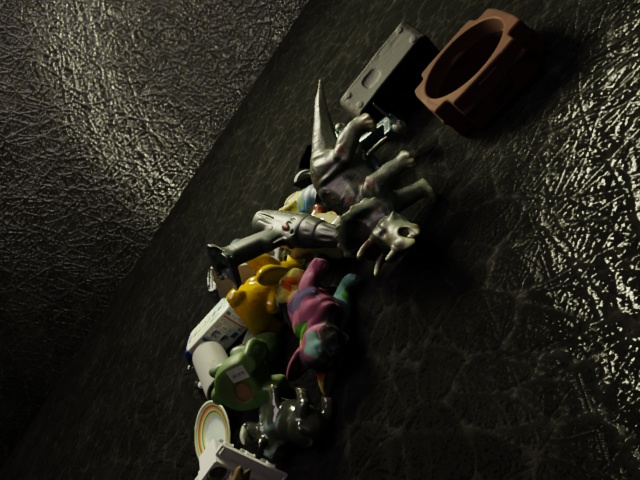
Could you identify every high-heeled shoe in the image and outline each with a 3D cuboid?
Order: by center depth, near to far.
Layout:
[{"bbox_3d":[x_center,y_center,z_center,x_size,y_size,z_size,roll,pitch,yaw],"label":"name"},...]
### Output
[{"bbox_3d":[-0.016,-0.189,1.328,0.249,0.086,0.145,158,122,-81],"label":"high-heeled shoe"}]

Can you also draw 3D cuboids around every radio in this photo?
[{"bbox_3d":[0.155,-0.346,1.173,0.073,0.131,0.229,45,102,30],"label":"radio"}]

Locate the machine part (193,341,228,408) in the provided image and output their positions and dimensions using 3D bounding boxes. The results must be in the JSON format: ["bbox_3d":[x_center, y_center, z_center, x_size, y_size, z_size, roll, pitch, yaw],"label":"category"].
[{"bbox_3d":[-0.221,0.283,1.143,0.079,0.079,0.243,-56,26,-1],"label":"machine part"}]

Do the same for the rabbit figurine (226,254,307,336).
[{"bbox_3d":[-0.103,0.095,1.095,0.173,0.162,0.122,-31,39,-9],"label":"rabbit figurine"}]

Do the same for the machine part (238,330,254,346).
[{"bbox_3d":[-0.144,0.204,1.161,0.084,0.039,0.139,-37,31,46],"label":"machine part"}]

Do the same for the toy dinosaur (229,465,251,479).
[{"bbox_3d":[-0.170,0.497,0.625,0.105,0.198,0.471,-44,15,46],"label":"toy dinosaur"}]

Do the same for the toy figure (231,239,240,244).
[{"bbox_3d":[-0.202,0.059,1.315,0.064,0.057,0.154,-26,35,19],"label":"toy figure"}]

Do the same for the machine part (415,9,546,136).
[{"bbox_3d":[0.278,-0.295,0.951,0.201,0.087,0.202,-48,27,19],"label":"machine part"}]

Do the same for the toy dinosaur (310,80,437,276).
[{"bbox_3d":[0.055,-0.105,0.929,0.192,0.131,0.405,-41,57,2],"label":"toy dinosaur"}]

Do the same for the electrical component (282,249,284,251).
[{"bbox_3d":[-0.110,0.016,1.280,0.134,0.058,0.115,-60,8,-12],"label":"electrical component"}]

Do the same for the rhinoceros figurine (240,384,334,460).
[{"bbox_3d":[-0.054,0.291,0.851,0.190,0.073,0.112,-24,49,47],"label":"rhinoceros figurine"}]

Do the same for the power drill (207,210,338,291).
[{"bbox_3d":[-0.090,0.008,0.986,0.207,0.085,0.232,-34,31,-25],"label":"power drill"}]

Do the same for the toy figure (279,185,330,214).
[{"bbox_3d":[-0.022,-0.084,1.250,0.089,0.082,0.180,-51,13,-30],"label":"toy figure"}]

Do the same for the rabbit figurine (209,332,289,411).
[{"bbox_3d":[-0.123,0.243,1.005,0.159,0.121,0.170,-37,6,21],"label":"rabbit figurine"}]

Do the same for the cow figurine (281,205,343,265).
[{"bbox_3d":[-0.002,-0.003,1.096,0.195,0.085,0.127,10,72,54],"label":"cow figurine"}]

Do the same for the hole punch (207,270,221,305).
[{"bbox_3d":[-0.233,0.123,1.345,0.092,0.115,0.142,-56,22,19],"label":"hole punch"}]

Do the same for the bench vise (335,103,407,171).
[{"bbox_3d":[0.088,-0.183,1.100,0.240,0.129,0.224,-38,31,44],"label":"bench vise"}]

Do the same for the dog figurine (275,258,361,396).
[{"bbox_3d":[-0.016,0.150,0.910,0.191,0.108,0.219,-29,38,44],"label":"dog figurine"}]
